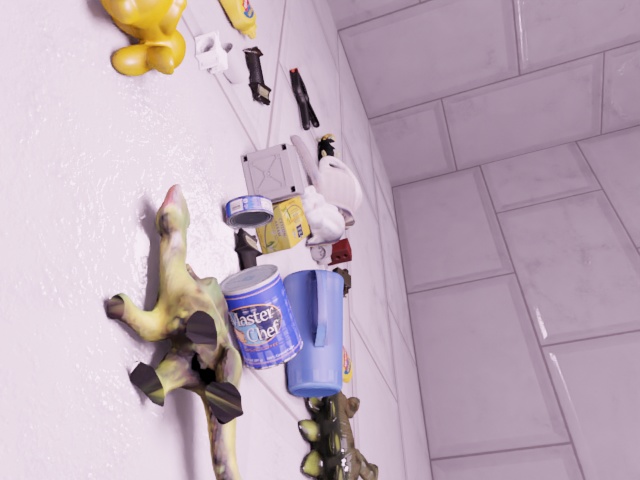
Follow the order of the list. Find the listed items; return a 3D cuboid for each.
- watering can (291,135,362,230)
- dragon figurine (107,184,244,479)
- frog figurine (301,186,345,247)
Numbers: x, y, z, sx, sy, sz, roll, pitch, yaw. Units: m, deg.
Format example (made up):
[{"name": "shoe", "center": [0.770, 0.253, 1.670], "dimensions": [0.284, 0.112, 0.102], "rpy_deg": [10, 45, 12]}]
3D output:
[{"name": "watering can", "center": [0.021, -0.161, 1.558], "dimensions": [0.344, 0.103, 0.228], "rpy_deg": [27, 56, -45]}, {"name": "dragon figurine", "center": [-0.146, 0.129, 0.683], "dimensions": [0.245, 0.122, 0.406], "rpy_deg": [-78, 152, -76]}, {"name": "frog figurine", "center": [0.004, -0.070, 1.384], "dimensions": [0.139, 0.122, 0.158], "rpy_deg": [-25, 113, -56]}]
